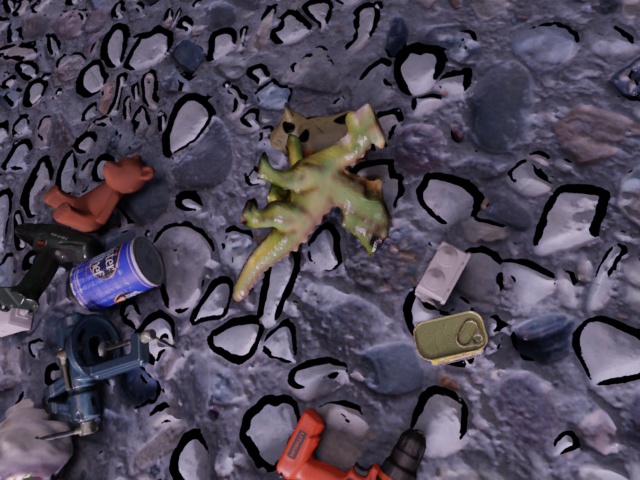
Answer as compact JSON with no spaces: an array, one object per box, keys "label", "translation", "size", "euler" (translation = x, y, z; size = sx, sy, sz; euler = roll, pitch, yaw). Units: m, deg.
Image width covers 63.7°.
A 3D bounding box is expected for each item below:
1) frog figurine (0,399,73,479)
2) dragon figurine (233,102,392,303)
[{"label":"frog figurine","translation":[-0.512,0.350,0.912],"size":[0.138,0.120,0.163],"euler":[-5,52,-19]},{"label":"dragon figurine","translation":[0.003,-0.045,0.904],"size":[0.243,0.123,0.406],"euler":[19,102,11]}]
